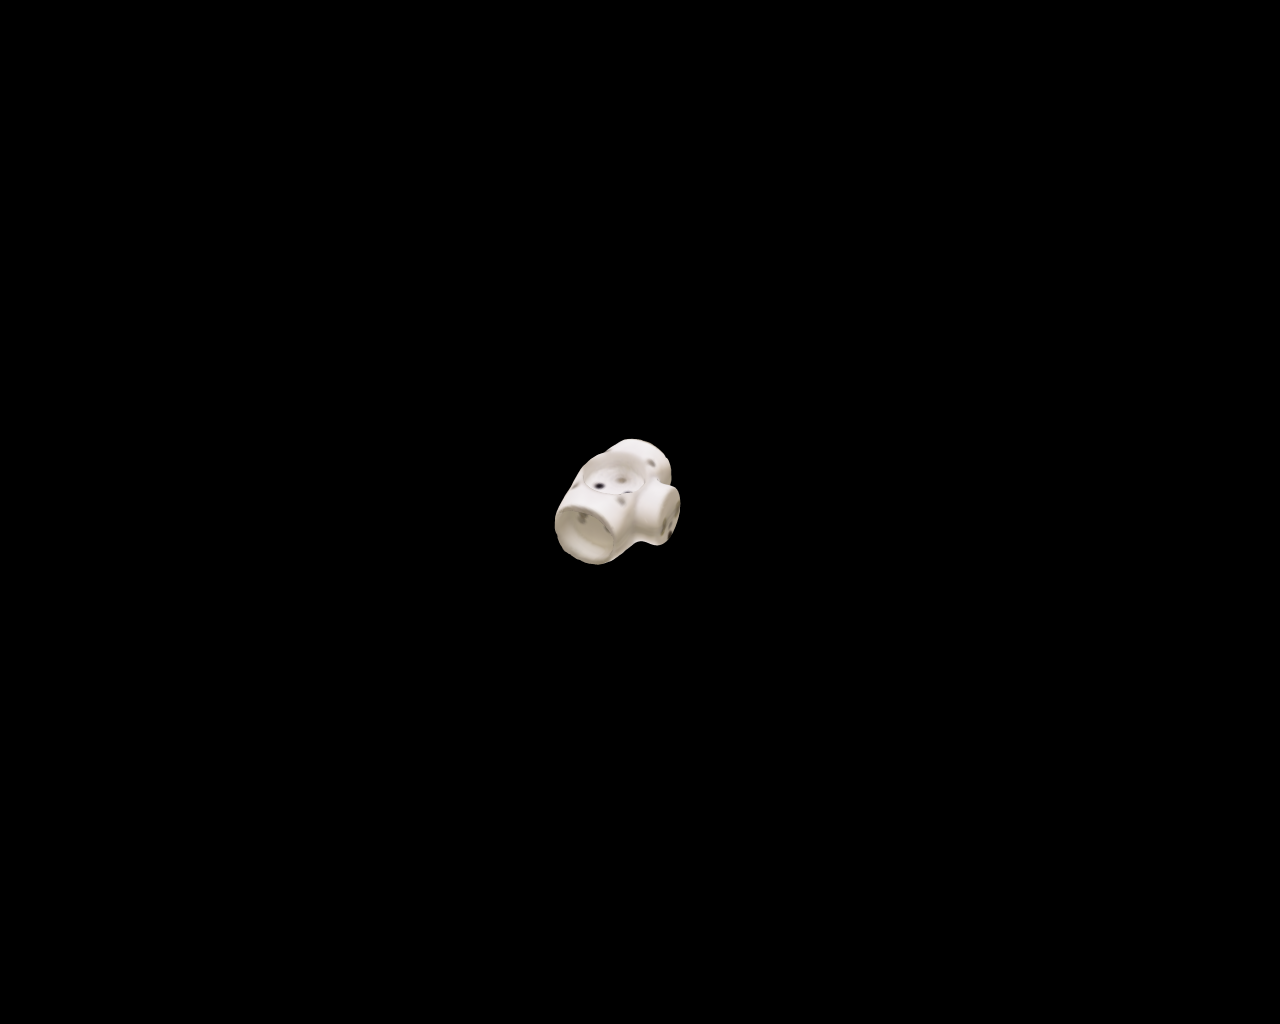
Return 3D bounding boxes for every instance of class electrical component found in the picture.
[{"bbox_3d":[0.001,-0.003,0.650,0.079,0.044,0.077,17,42,21],"label":"electrical component"}]
